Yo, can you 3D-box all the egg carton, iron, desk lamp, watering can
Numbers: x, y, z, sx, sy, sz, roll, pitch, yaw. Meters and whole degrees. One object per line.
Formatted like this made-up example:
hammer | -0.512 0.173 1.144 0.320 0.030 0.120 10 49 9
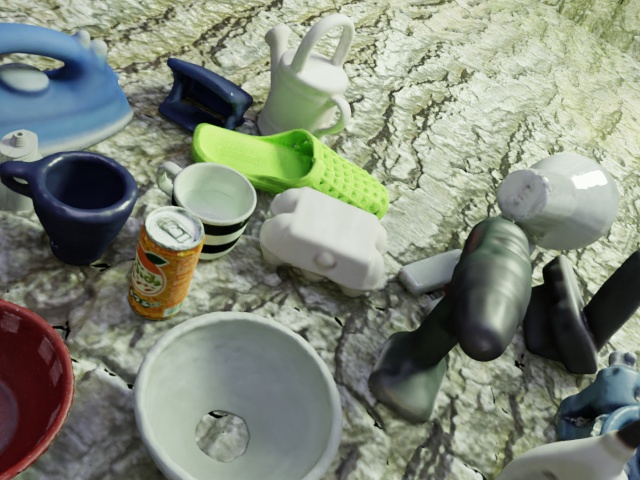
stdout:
egg carton | 0.006 0.002 0.664 0.150 0.069 0.107 22 41 -8
iron | -0.310 -0.172 0.611 0.259 0.141 0.118 -22 60 -42
desk lamp | 0.234 -0.005 0.689 0.204 0.213 0.117 -14 56 -39
watering can | -0.018 -0.227 0.792 0.173 0.194 0.101 33 40 5

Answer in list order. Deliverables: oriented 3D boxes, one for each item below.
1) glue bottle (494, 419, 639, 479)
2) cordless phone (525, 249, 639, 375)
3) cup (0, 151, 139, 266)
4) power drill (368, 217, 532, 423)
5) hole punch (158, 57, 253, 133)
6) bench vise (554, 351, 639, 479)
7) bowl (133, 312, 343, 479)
glue bottle | 0.228 0.203 0.501 0.037 0.173 0.078 -18 58 -40
cordless phone | 0.337 0.061 0.701 0.094 0.185 0.147 19 41 -11
cup | -0.237 -0.025 0.536 0.118 0.095 0.091 15 42 -16
power drill | 0.128 0.080 0.545 0.075 0.208 0.230 32 40 5
hole punch | -0.150 -0.201 0.771 0.108 0.091 0.101 30 40 2
bench vise | 0.311 0.175 0.540 0.122 0.219 0.207 12 43 -19
bowl | -0.070 0.145 0.469 0.168 0.074 0.167 16 42 -14
